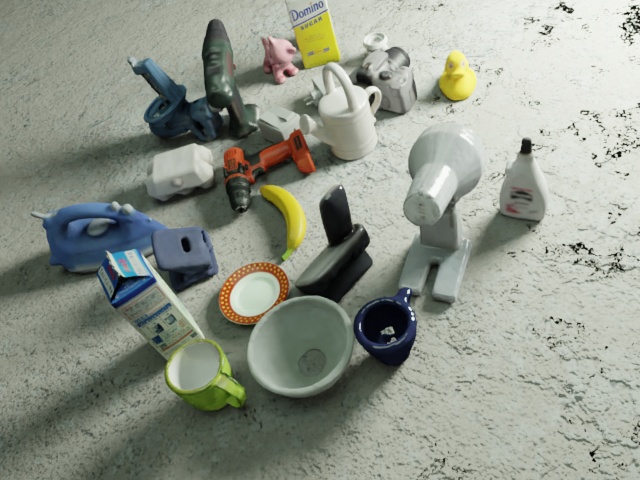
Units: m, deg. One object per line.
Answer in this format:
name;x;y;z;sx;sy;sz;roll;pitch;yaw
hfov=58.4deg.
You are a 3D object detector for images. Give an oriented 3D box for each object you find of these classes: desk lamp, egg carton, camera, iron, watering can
desk lamp;0.186;-0.045;0.897;0.117;0.214;0.203;8;55;24
egg carton;-0.300;-0.144;1.229;0.150;0.069;0.107;-17;49;5
camera;0.150;-0.361;1.238;0.142;0.101;0.137;23;62;31
iron;-0.427;-0.027;1.128;0.258;0.142;0.118;-10;50;10
watering can;0.043;-0.255;1.125;0.100;0.194;0.173;24;63;32

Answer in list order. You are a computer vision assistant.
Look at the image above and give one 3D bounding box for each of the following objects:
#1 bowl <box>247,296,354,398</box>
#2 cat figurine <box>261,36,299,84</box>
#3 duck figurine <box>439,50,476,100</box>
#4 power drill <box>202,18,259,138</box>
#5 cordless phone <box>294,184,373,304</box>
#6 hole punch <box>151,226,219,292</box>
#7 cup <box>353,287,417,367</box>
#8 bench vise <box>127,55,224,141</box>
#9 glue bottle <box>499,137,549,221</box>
bowl;-0.022;0.174;0.879;0.167;0.075;0.167;-9;50;11
cat figurine;-0.102;-0.449;1.379;0.067;0.118;0.127;-35;50;-11
duck figurine;0.286;-0.357;1.201;0.077;0.086;0.104;-7;51;12
power drill;-0.203;-0.344;1.267;0.075;0.209;0.229;-14;49;7
cordless phone;0.009;0.003;0.933;0.093;0.185;0.148;25;63;32
hole punch;-0.251;0.021;1.065;0.101;0.091;0.108;-25;49;-2
cup;0.109;0.135;0.854;0.091;0.095;0.118;19;60;30
bench vise;-0.321;-0.328;1.284;0.207;0.220;0.121;-11;50;9
glue bottle;0.329;-0.100;0.922;0.078;0.173;0.037;9;56;24
